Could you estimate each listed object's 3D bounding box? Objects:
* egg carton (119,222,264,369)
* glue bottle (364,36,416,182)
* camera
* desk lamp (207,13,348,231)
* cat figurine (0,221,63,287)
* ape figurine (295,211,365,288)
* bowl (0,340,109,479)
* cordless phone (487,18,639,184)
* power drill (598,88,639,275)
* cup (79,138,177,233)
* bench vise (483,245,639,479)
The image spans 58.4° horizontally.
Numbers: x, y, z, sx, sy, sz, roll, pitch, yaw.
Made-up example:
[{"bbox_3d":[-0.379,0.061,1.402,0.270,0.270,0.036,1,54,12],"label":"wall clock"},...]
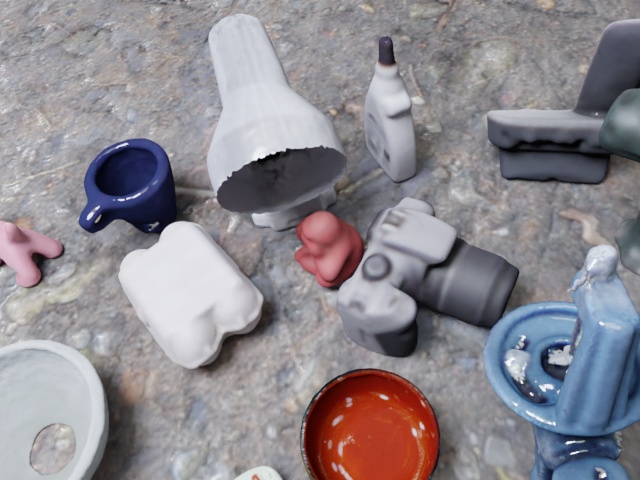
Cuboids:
[{"bbox_3d":[-0.131,0.052,0.574,0.107,0.069,0.150,-39,61,-15],"label":"egg carton"},{"bbox_3d":[0.073,-0.140,0.601,0.037,0.173,0.078,-25,58,-7],"label":"glue bottle"},{"bbox_3d":[0.103,0.038,0.529,0.136,0.101,0.143,22,64,21],"label":"camera"},{"bbox_3d":[-0.050,-0.097,0.569,0.118,0.214,0.203,-18,57,-2],"label":"desk lamp"},{"bbox_3d":[-0.368,-0.014,0.622,0.127,0.118,0.067,14,62,17],"label":"cat figurine"},{"bbox_3d":[0.005,0.002,0.571,0.076,0.092,0.078,-7,58,5],"label":"ape figurine"},{"bbox_3d":[-0.257,0.180,0.510,0.167,0.075,0.167,-4,58,6],"label":"bowl"},{"bbox_3d":[0.248,-0.146,0.572,0.147,0.185,0.094,0,58,9],"label":"cordless phone"},{"bbox_3d":[0.340,-0.034,0.474,0.229,0.209,0.076,28,66,23],"label":"power drill"},{"bbox_3d":[-0.203,-0.039,0.627,0.091,0.095,0.118,24,65,22],"label":"cup"},{"bbox_3d":[0.196,0.112,0.398,0.121,0.220,0.207,-21,57,-5],"label":"bench vise"}]
